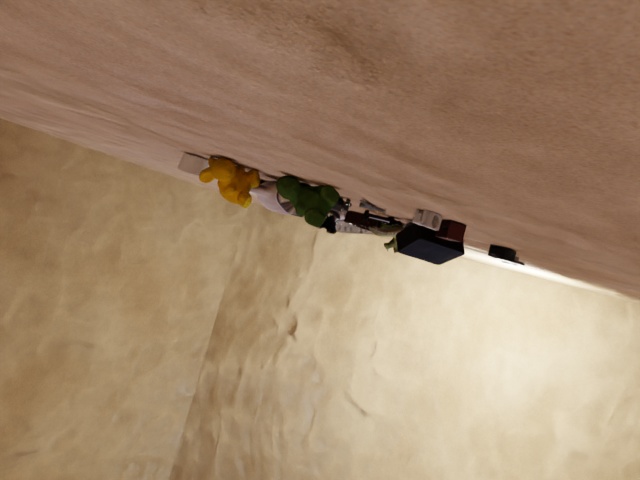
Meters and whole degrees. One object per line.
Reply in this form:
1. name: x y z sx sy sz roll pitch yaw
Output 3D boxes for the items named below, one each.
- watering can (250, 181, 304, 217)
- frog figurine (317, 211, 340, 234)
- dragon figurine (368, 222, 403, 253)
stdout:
1. watering can: -0.085 -0.128 1.694 0.345 0.104 0.225 17 178 -37
2. frog figurine: 0.007 -0.109 2.166 0.137 0.120 0.162 2 -152 -24
3. dragon figurine: 0.365 -0.020 2.037 0.242 0.123 0.409 -4 173 25
